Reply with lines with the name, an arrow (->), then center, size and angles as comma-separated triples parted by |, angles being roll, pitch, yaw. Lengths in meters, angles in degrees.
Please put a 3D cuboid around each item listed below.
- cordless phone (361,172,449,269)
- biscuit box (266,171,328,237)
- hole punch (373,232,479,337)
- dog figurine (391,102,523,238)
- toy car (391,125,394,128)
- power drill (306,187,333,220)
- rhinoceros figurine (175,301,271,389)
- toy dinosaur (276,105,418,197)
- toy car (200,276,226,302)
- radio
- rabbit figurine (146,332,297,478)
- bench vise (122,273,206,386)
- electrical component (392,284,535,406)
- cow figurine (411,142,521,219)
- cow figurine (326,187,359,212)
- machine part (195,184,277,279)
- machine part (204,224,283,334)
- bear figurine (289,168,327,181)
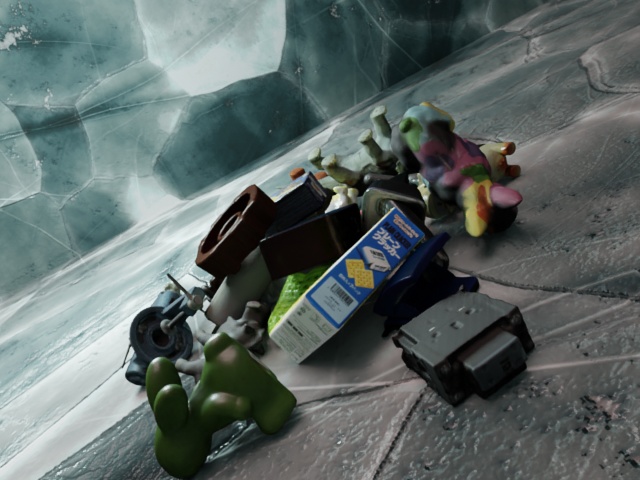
cordless phone -> 0.145, -0.003, 0.858 | 0.089, 0.146, 0.184 | -24, 58, -14
biscuit box -> -0.083, -0.052, 1.038 | 0.203, 0.062, 0.059 | -30, 21, 27
hole punch -> 0.131, 0.057, 0.720 | 0.116, 0.092, 0.142 | -14, 26, 47
dog figurine -> 0.212, -0.100, 0.821 | 0.108, 0.191, 0.219 | -42, 33, 14
toy car -> 0.249, -0.247, 1.334 | 0.109, 0.102, 0.162 | -33, 29, -6
power drill -> -0.081, -0.007, 1.158 | 0.207, 0.086, 0.232 | -20, 27, 44
rhinoceros figurine -> -0.142, 0.166, 0.851 | 0.112, 0.073, 0.190 | -19, 21, 33
toy dinosaur -> 0.106, -0.163, 1.232 | 0.405, 0.192, 0.131 | -25, 33, 33
toy car -> -0.186, 0.090, 1.060 | 0.089, 0.053, 0.202 | -46, -3, -16
radio -> -0.002, -0.003, 0.922 | 0.131, 0.073, 0.229 | -20, 4, 18
rabbit figurine -> -0.137, 0.208, 0.649 | 0.170, 0.159, 0.121 | -48, 32, -10
bench vise -> -0.272, 0.146, 0.987 | 0.240, 0.129, 0.224 | -40, 16, 38
electrical component -> 0.157, 0.112, 0.580 | 0.115, 0.058, 0.134 | -35, 18, -12
cow figurine -> 0.256, -0.108, 0.985 | 0.195, 0.085, 0.127 | -37, 26, -18
cow figurine -> 0.007, -0.063, 1.223 | 0.167, 0.098, 0.068 | -10, -9, 33
machine part -> -0.145, -0.015, 0.938 | 0.179, 0.056, 0.179 | -42, 23, 22
machine part -> -0.132, 0.079, 0.960 | 0.243, 0.079, 0.079 | -60, 24, -6
bear figurine -> -0.068, -0.081, 1.326 | 0.120, 0.131, 0.196 | 17, 39, 39
